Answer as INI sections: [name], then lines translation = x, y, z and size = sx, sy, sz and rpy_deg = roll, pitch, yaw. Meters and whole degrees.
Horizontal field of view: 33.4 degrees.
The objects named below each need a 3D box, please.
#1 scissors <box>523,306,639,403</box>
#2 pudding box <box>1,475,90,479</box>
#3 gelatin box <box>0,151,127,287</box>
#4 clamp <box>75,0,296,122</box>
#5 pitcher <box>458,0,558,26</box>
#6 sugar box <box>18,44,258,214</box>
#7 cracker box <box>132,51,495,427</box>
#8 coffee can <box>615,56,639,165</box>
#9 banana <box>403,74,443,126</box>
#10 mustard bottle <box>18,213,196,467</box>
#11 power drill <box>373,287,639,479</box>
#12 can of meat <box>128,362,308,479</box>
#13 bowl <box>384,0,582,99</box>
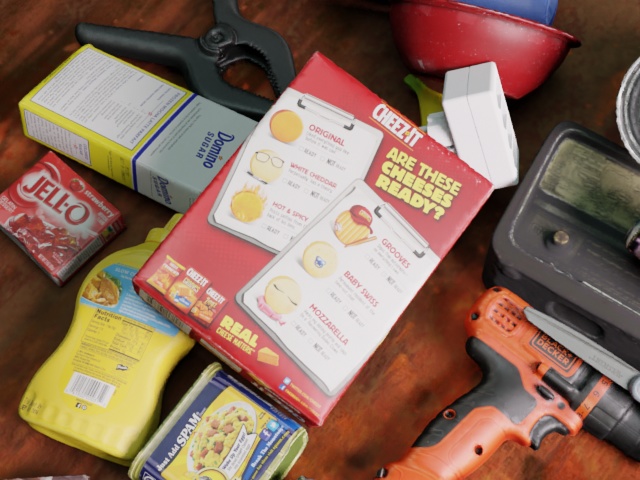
[scissors]
translation = 0.220, 0.122, 0.718
size = 0.202, 0.016, 0.096
rpy_deg = 19, 88, 14
[pudding box]
translation = -0.214, 0.214, 0.743
size = 0.113, 0.039, 0.090
rpy_deg = -4, 66, 2
[gelatin box]
translation = -0.212, -0.019, 0.857
size = 0.089, 0.030, 0.073
rpy_deg = 40, 74, 19
[clamp]
translation = -0.084, -0.173, 0.917
size = 0.210, 0.036, 0.164
rpy_deg = 37, 72, 17
[pitcher]
translation = 0.087, -0.255, 0.886
size = 0.243, 0.149, 0.145
rpy_deg = 12, 60, 14
[sugar box]
translation = -0.145, -0.089, 0.870
size = 0.176, 0.048, 0.093
rpy_deg = 28, 54, 13
[cracker box]
translation = -0.005, 0.001, 0.766
size = 0.164, 0.072, 0.213
rpy_deg = 37, 76, 0
[coffee can]
translation = 0.279, -0.099, 0.773
size = 0.103, 0.140, 0.103
rpy_deg = 5, 102, 25
[banana]
translation = 0.074, -0.044, 0.850
size = 0.070, 0.037, 0.197
rpy_deg = 9, 63, 26
[mustard bottle]
translation = -0.140, 0.065, 0.798
size = 0.096, 0.058, 0.191
rpy_deg = 18, 68, 11
[power drill]
translation = 0.142, 0.148, 0.744
size = 0.184, 0.057, 0.187
rpy_deg = 37, 71, 16
[can of meat]
translation = -0.069, 0.152, 0.754
size = 0.084, 0.057, 0.102
rpy_deg = 33, 71, 15
[bowl]
translation = 0.122, -0.150, 0.850
size = 0.162, 0.162, 0.055
rpy_deg = 16, 97, 10
